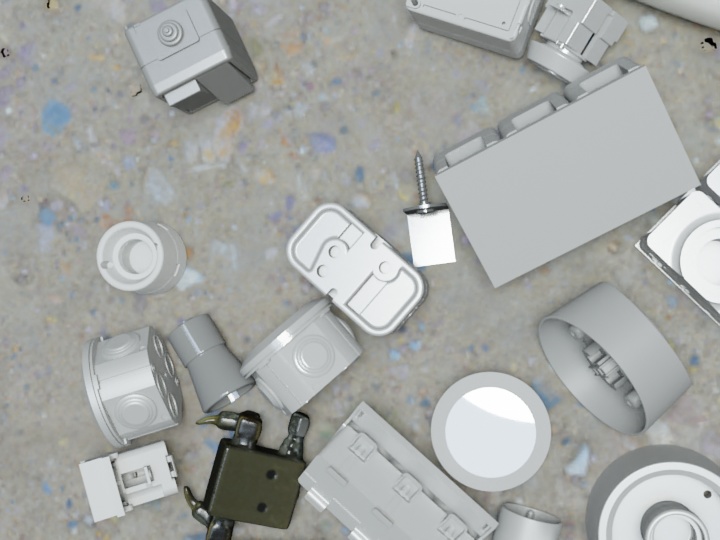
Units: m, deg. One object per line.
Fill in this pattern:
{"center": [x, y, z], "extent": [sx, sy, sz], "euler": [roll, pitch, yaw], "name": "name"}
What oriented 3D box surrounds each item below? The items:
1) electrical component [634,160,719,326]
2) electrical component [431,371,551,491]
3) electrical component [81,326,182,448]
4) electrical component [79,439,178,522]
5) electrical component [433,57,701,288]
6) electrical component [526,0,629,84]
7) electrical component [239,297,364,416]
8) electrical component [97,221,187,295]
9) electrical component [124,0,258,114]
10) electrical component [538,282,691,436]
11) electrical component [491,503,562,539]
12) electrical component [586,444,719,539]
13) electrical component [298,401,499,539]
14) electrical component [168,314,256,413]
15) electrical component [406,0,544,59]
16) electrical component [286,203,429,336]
{"center": [0.291, 0.009, 0.713], "extent": [0.186, 0.060, 0.105], "euler": [44, 95, 7], "name": "electrical component"}
{"center": [0.091, 0.109, 0.743], "extent": [0.080, 0.051, 0.080], "euler": [0, 89, 8], "name": "electrical component"}
{"center": [-0.162, 0.082, 0.766], "extent": [0.051, 0.080, 0.080], "euler": [-17, 86, 2], "name": "electrical component"}
{"center": [-0.164, 0.149, 0.770], "extent": [0.064, 0.081, 0.042], "euler": [-14, 87, -15], "name": "electrical component"}
{"center": [0.135, -0.067, 0.725], "extent": [0.150, 0.061, 0.089], "euler": [-27, 106, 9], "name": "electrical component"}
{"center": [0.147, -0.160, 0.741], "extent": [0.048, 0.066, 0.055], "euler": [40, 104, 42], "name": "electrical component"}
{"center": [-0.040, 0.060, 0.749], "extent": [0.080, 0.080, 0.051], "euler": [-41, 89, 5], "name": "electrical component"}
{"center": [-0.160, -0.009, 0.783], "extent": [0.055, 0.047, 0.055], "euler": [0, 89, 8], "name": "electrical component"}
{"center": [-0.117, -0.149, 0.756], "extent": [0.062, 0.096, 0.061], "euler": [-25, 86, 7], "name": "electrical component"}
{"center": [0.168, 0.059, 0.713], "extent": [0.064, 0.099, 0.099], "euler": [-38, 84, -1], "name": "electrical component"}
{"center": [0.126, 0.209, 0.739], "extent": [0.079, 0.043, 0.077], "euler": [15, 90, 8], "name": "electrical component"}
{"center": [0.208, 0.175, 0.720], "extent": [0.108, 0.060, 0.108], "euler": [0, 89, 8], "name": "electrical component"}
{"center": [0.023, 0.159, 0.739], "extent": [0.121, 0.063, 0.078], "euler": [41, 135, 7], "name": "electrical component"}
{"center": [-0.110, 0.065, 0.778], "extent": [0.044, 0.044, 0.065], "euler": [-34, 79, 6], "name": "electrical component"}
{"center": [0.078, -0.193, 0.751], "extent": [0.096, 0.061, 0.061], "euler": [21, 91, 15], "name": "electrical component"}
{"center": [0.000, 0.000, 0.754], "extent": [0.095, 0.059, 0.053], "euler": [41, 94, 7], "name": "electrical component"}
